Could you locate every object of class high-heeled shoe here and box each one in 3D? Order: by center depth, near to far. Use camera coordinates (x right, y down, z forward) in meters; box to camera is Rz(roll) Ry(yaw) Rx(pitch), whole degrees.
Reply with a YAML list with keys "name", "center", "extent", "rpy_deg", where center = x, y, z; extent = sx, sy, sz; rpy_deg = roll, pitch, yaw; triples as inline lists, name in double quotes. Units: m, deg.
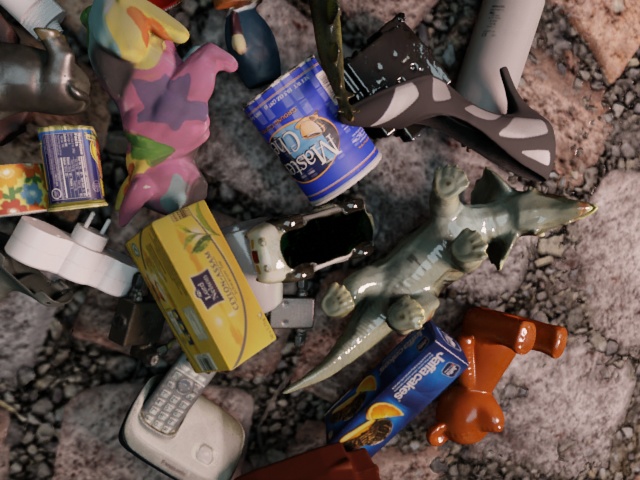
- name: "high-heeled shoe"
  center: [0.149, -0.111, 0.607]
  extent: [0.249, 0.086, 0.145]
  rpy_deg: [-16, 91, -12]

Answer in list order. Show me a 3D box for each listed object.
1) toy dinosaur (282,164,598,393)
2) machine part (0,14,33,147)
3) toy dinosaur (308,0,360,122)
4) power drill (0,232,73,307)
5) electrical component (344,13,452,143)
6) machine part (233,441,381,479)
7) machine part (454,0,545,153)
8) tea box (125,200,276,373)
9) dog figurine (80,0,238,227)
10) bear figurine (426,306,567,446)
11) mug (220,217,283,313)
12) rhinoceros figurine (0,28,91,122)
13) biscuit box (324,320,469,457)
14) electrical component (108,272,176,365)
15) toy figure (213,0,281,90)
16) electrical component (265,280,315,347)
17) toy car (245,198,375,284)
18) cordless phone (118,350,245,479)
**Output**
- name: "toy dinosaur"
  center: [0.125, 0.041, 0.664]
  extent: [0.405, 0.192, 0.131]
  rpy_deg: [-40, 68, 11]
- name: "machine part"
  center: [-0.389, -0.169, 0.557]
  extent: [0.179, 0.056, 0.179]
  rpy_deg: [-2, 97, -15]
- name: "toy dinosaur"
  center: [0.006, -0.354, 0.558]
  extent: [0.105, 0.199, 0.470]
  rpy_deg: [-6, 96, -10]
- name: "power drill"
  center: [-0.376, 0.107, 0.585]
  extent: [0.207, 0.086, 0.232]
  rpy_deg: [-40, 101, 1]
- name: "electrical component"
  center: [0.092, -0.191, 0.669]
  extent: [0.115, 0.058, 0.134]
  rpy_deg: [-42, 103, -4]
- name: "machine part"
  center: [-0.017, 0.349, 0.645]
  extent: [0.201, 0.087, 0.200]
  rpy_deg: [-16, 128, -13]
- name: "machine part"
  center: [0.223, -0.231, 0.684]
  extent: [0.079, 0.079, 0.243]
  rpy_deg: [17, 93, -15]
- name: "tea box"
  center: [-0.131, 0.054, 0.582]
  extent: [0.068, 0.098, 0.169]
  rpy_deg: [-29, 96, -38]
- name: "dog figurine"
  center: [-0.190, -0.128, 0.579]
  extent: [0.191, 0.109, 0.219]
  rpy_deg: [26, 94, -31]
- name: "bear figurine"
  center: [0.223, 0.190, 0.707]
  extent: [0.120, 0.132, 0.195]
  rpy_deg: [17, 85, -36]
- name: "mug"
  center: [-0.095, 0.037, 0.639]
  extent: [0.110, 0.081, 0.107]
  rpy_deg: [-16, 98, 15]
- name: "rhinoceros figurine"
  center: [-0.324, -0.150, 0.517]
  extent: [0.190, 0.073, 0.112]
  rpy_deg: [-10, 110, -17]
- name: "biscuit box"
  center: [0.092, 0.193, 0.680]
  extent: [0.063, 0.059, 0.202]
  rpy_deg: [38, 105, -15]
- name: "electrical component"
  center: [-0.198, 0.093, 0.627]
  extent: [0.045, 0.078, 0.102]
  rpy_deg: [18, 86, 21]
- name: "toy figure"
  center: [-0.089, -0.254, 0.615]
  extent: [0.058, 0.064, 0.154]
  rpy_deg: [-17, 101, 0]
- name: "electrical component"
  center: [-0.040, 0.091, 0.686]
  extent: [0.063, 0.021, 0.094]
  rpy_deg: [0, 97, -13]
- name: "toy car"
  center: [-0.001, -0.002, 0.633]
  extent: [0.201, 0.056, 0.073]
  rpy_deg: [-18, 96, -48]
- name: "cordless phone"
  center: [-0.134, 0.191, 0.648]
  extent: [0.146, 0.089, 0.184]
  rpy_deg: [38, 79, -14]
